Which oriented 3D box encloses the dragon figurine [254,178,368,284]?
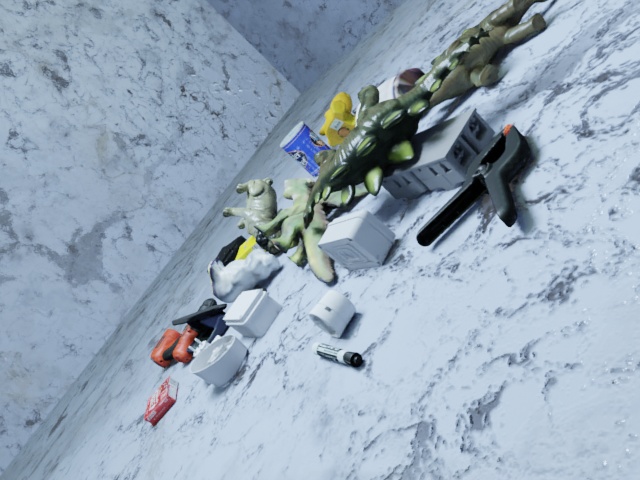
[{"bbox_3d":[0.003,-0.054,1.078,0.120,0.244,0.414,52,-11,-32],"label":"dragon figurine"}]

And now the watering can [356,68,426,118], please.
[{"bbox_3d":[0.175,-0.344,1.262,0.103,0.355,0.221,43,-40,-18],"label":"watering can"}]

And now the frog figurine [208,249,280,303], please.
[{"bbox_3d":[-0.169,0.084,1.197,0.159,0.124,0.135,-3,-16,2],"label":"frog figurine"}]
